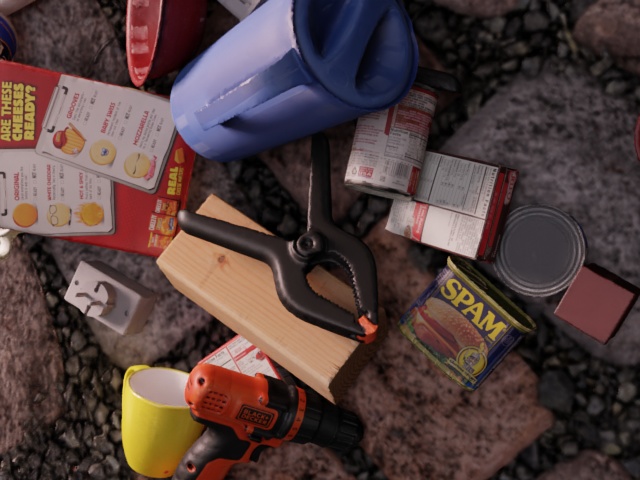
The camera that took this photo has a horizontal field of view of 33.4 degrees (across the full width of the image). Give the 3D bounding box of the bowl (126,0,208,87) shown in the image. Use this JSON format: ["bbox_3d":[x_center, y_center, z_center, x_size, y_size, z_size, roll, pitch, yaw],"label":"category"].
[{"bbox_3d":[-0.148,-0.229,1.048,0.055,0.162,0.162,3,91,-21],"label":"bowl"}]

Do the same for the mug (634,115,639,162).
[{"bbox_3d":[0.316,-0.074,0.917,0.093,0.081,0.117,21,97,19],"label":"mug"}]

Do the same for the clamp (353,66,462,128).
[{"bbox_3d":[0.039,-0.150,1.043,0.171,0.039,0.120,38,97,14],"label":"clamp"}]

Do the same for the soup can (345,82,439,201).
[{"bbox_3d":[0.065,-0.092,0.979,0.069,0.068,0.102,12,88,20],"label":"soup can"}]

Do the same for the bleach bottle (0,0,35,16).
[{"bbox_3d":[-0.365,-0.284,1.181,0.251,0.068,0.102,-29,80,20],"label":"bleach bottle"}]

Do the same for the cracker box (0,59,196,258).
[{"bbox_3d":[-0.237,-0.081,1.080,0.213,0.072,0.164,11,94,-10],"label":"cracker box"}]

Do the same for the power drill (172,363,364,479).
[{"bbox_3d":[-0.070,0.218,1.046,0.184,0.057,0.188,21,109,-17],"label":"power drill"}]

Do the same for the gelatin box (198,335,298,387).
[{"bbox_3d":[-0.071,0.142,1.086,0.073,0.030,0.089,-36,78,18],"label":"gelatin box"}]

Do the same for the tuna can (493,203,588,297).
[{"bbox_3d":[0.203,0.009,0.984,0.086,0.033,0.086,0,90,20],"label":"tuna can"}]

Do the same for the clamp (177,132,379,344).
[{"bbox_3d":[-0.006,0.001,0.979,0.164,0.036,0.210,-40,72,-14],"label":"clamp"}]

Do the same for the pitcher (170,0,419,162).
[{"bbox_3d":[-0.042,-0.145,0.963,0.243,0.149,0.145,-18,61,52],"label":"pitcher"}]

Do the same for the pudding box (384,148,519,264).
[{"bbox_3d":[0.121,-0.035,0.994,0.114,0.039,0.090,18,95,39],"label":"pudding box"}]

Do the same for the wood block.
[{"bbox_3d":[-0.044,0.056,1.031,0.206,0.090,0.090,34,77,17],"label":"wood block"}]

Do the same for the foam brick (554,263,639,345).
[{"bbox_3d":[0.247,0.055,0.945,0.053,0.078,0.051,32,102,17],"label":"foam brick"}]

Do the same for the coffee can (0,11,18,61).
[{"bbox_3d":[-0.388,-0.175,1.132,0.103,0.102,0.140,-12,48,20],"label":"coffee can"}]

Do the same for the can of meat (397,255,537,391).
[{"bbox_3d":[0.135,0.079,0.998,0.102,0.057,0.084,43,106,15],"label":"can of meat"}]
